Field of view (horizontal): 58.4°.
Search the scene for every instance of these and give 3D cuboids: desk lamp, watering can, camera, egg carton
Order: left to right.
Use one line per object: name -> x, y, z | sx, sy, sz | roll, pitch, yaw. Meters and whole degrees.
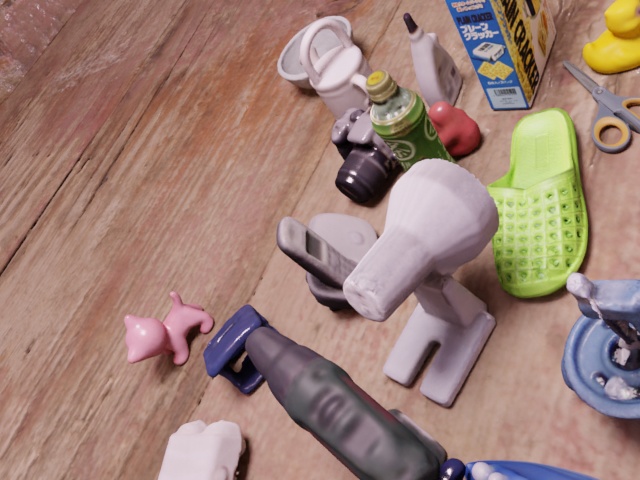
egg carton -> -0.154, 0.309, 0.737 | 0.107, 0.070, 0.150 | -11, 52, 29
watering can -> 0.027, -0.281, 0.966 | 0.172, 0.195, 0.101 | 10, 65, 40
camera -> 0.067, -0.137, 0.894 | 0.142, 0.101, 0.137 | 22, 73, 44
desk lamp -> 0.119, 0.047, 0.634 | 0.117, 0.214, 0.203 | 18, 70, 43

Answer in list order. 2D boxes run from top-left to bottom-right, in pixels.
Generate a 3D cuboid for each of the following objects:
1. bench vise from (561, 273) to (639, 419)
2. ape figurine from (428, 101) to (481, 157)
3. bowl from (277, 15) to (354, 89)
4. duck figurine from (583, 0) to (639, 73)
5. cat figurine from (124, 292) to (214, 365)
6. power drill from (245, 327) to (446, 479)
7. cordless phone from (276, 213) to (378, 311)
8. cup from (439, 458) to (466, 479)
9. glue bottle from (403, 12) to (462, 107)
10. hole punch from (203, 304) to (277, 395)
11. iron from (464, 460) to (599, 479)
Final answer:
bench vise -> 0.296, 0.081, 0.476 | 0.206, 0.220, 0.121 | -14, 51, 27
ape figurine -> 0.188, -0.168, 0.836 | 0.075, 0.092, 0.078 | 21, 72, 44
bowl -> 0.003, -0.355, 1.125 | 0.167, 0.075, 0.167 | -19, 49, 24
duck figurine -> 0.405, -0.282, 0.770 | 0.104, 0.086, 0.077 | -21, 48, 22
cat figurine -> -0.250, 0.140, 0.901 | 0.067, 0.118, 0.128 | 24, 74, 44
power drill -> 0.039, 0.190, 0.587 | 0.076, 0.209, 0.228 | -52, 44, -8
cordless phone -> 0.007, 0.003, 0.770 | 0.094, 0.186, 0.147 | -23, 47, 20
cup -> 0.110, 0.269, 0.559 | 0.118, 0.095, 0.091 | -48, 44, -5
glue bottle -> 0.167, -0.278, 0.877 | 0.037, 0.174, 0.078 | 8, 63, 39
hole punch -> -0.120, 0.149, 0.819 | 0.109, 0.091, 0.100 | -49, 44, -5
iron -> 0.207, 0.242, 0.475 | 0.257, 0.142, 0.119 | 20, 71, 43
